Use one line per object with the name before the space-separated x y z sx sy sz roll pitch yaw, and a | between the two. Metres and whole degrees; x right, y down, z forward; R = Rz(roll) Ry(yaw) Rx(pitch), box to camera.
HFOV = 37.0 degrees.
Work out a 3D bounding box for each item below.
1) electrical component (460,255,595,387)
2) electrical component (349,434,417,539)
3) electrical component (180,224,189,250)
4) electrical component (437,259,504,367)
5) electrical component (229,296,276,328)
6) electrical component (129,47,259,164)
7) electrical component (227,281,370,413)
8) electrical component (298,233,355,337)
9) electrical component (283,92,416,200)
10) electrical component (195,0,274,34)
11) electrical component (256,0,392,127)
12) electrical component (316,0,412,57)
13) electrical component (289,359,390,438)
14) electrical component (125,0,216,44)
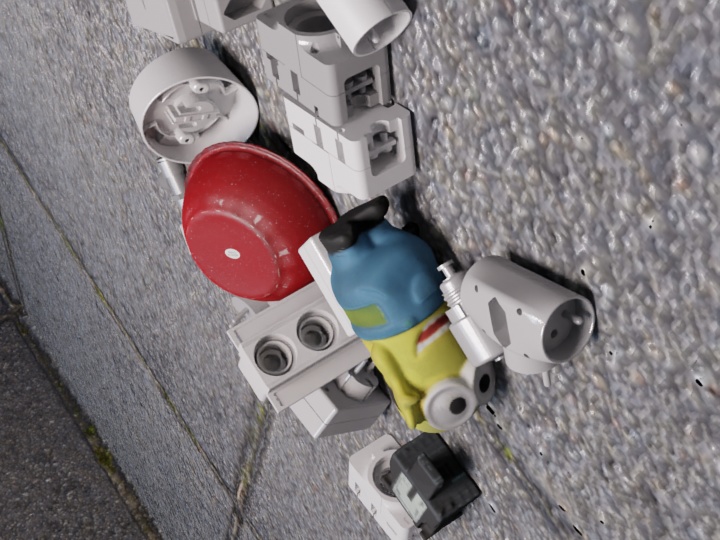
electrical component | 0.106 0.038 0.672 0.077 0.043 0.079 31 143 50
electrical component | 0.033 0.206 1.011 0.089 0.050 0.055 47 154 30
electrical component | -0.149 -0.046 1.101 0.083 0.047 0.075 28 141 52
electrical component | 0.077 0.029 0.726 0.078 0.040 0.040 59 157 4
electrical component | -0.097 0.027 1.037 0.043 0.079 0.077 45 156 1
electrical component | -0.146 -0.140 0.927 0.064 0.099 0.099 55 157 28
electrical component | -0.040 0.058 0.901 0.078 0.121 0.063 56 159 11
electrical component | 0.000 0.000 0.845 0.083 0.047 0.076 59 157 3
electrical component | -0.007 -0.092 0.748 0.089 0.050 0.055 39 149 42
electrical component | -0.110 -0.232 0.805 0.076 0.047 0.083 36 147 45
electrical component | -0.025 -0.147 0.722 0.089 0.050 0.055 41 150 39
electrical component | -0.008 -0.177 0.661 0.081 0.043 0.043 57 157 10
electrical component | -0.009 0.105 0.964 0.047 0.083 0.075 48 116 27
electrical component | -0.151 -0.226 0.878 0.096 0.061 0.061 34 145 47
